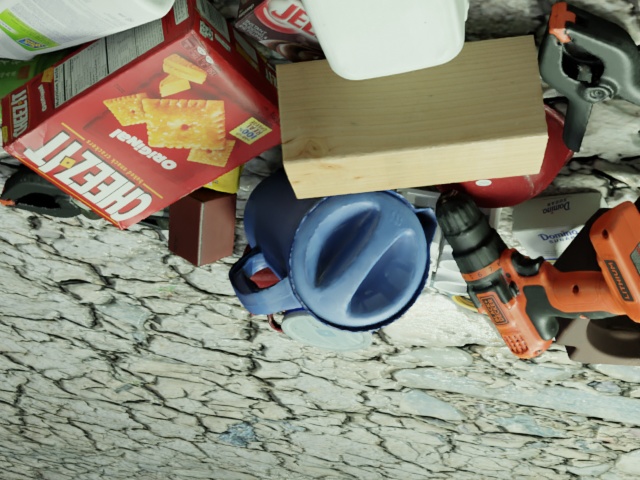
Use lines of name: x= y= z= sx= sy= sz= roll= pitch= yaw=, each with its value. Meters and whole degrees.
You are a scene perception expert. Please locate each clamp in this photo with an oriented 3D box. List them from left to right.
clamp: x=-0.293 y=-0.061 z=1.251 sx=0.210 sy=0.036 sz=0.164 roll=4 pitch=153 yaw=18
clamp: x=0.237 y=-0.130 z=0.863 sx=0.120 sy=0.039 sz=0.171 roll=-11 pitch=147 yaw=24

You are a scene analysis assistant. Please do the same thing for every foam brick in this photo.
foam brick: x=-0.127 y=-0.020 z=1.145 sx=0.053 sy=0.051 sz=0.078 roll=27 pitch=123 yaw=35

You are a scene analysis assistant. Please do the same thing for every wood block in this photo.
wood block: x=0.074 y=-0.098 z=0.875 sx=0.206 sy=0.091 sz=0.090 roll=-6 pitch=163 yaw=5

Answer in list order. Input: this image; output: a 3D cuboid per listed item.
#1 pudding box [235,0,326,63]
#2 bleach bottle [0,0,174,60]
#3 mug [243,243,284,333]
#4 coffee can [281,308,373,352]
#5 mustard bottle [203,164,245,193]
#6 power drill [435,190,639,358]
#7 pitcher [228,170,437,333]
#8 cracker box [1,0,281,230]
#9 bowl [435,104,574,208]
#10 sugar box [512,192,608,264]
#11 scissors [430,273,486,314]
pudding box: x=0.002 y=-0.178 z=0.867 sx=0.113 sy=0.039 sz=0.090 roll=26 pitch=151 yaw=-29
bleach bottle: x=-0.234 y=-0.204 z=0.895 sx=0.251 sy=0.068 sz=0.102 roll=-7 pitch=147 yaw=40
mug: x=-0.042 y=0.058 z=1.306 sx=0.082 sy=0.117 sz=0.093 roll=-2 pitch=-169 yaw=17
coffee can: x=0.020 y=0.043 z=1.204 sx=0.103 sy=0.140 sz=0.103 roll=10 pitch=155 yaw=4
mustard bottle: x=-0.172 y=-0.099 z=1.089 sx=0.191 sy=0.058 sz=0.096 roll=12 pitch=160 yaw=-1
power drill: x=0.207 y=0.020 z=0.963 sx=0.188 sy=0.057 sz=0.184 roll=-14 pitch=115 yaw=50
pitcher: x=-0.007 y=0.001 z=1.036 sx=0.149 sy=0.145 sz=0.243 roll=18 pitch=-176 yaw=-20
cracker box: x=-0.150 y=-0.111 z=0.957 sx=0.214 sy=0.072 sz=0.164 roll=-27 pitch=140 yaw=20
bowl: x=0.156 y=-0.075 z=0.997 sx=0.162 sy=0.055 sz=0.162 roll=10 pitch=155 yaw=5
sugar box: x=0.277 y=0.012 z=1.137 sx=0.093 sy=0.048 sz=0.176 roll=-5 pitch=147 yaw=29
scissors: x=0.153 y=0.046 z=1.300 sx=0.201 sy=0.016 sz=0.096 roll=26 pitch=151 yaw=-27
